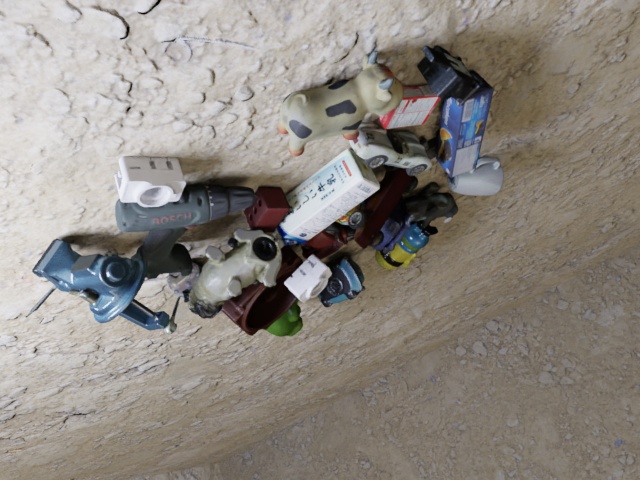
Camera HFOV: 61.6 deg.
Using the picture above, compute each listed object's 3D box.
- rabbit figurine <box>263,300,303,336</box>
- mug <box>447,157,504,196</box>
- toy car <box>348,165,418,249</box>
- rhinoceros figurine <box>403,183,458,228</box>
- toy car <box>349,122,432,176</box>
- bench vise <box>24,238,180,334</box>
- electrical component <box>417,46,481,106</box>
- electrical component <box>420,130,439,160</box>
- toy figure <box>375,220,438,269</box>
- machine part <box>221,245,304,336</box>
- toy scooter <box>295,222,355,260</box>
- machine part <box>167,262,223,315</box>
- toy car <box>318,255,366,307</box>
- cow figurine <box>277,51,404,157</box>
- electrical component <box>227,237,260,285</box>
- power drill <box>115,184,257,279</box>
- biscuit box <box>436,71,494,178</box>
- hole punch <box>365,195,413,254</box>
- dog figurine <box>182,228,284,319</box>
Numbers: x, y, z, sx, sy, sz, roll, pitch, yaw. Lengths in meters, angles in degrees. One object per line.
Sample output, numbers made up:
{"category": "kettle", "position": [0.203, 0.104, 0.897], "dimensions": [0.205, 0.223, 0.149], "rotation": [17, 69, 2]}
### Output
{"category": "rabbit figurine", "position": [-0.090, 0.147, 1.363], "dimensions": [0.170, 0.121, 0.159], "rotation": [-53, 154, 8]}
{"category": "mug", "position": [0.345, -0.142, 1.192], "dimensions": [0.107, 0.081, 0.109], "rotation": [-7, 157, -14]}
{"category": "toy car", "position": [0.123, -0.077, 1.066], "dimensions": [0.202, 0.053, 0.089], "rotation": [-58, 137, -8]}
{"category": "rhinoceros figurine", "position": [0.244, -0.071, 1.247], "dimensions": [0.190, 0.073, 0.112], "rotation": [-9, 149, -27]}
{"category": "toy car", "position": [0.132, -0.165, 0.973], "dimensions": [0.201, 0.073, 0.056], "rotation": [2, 145, -42]}
{"category": "bench vise", "position": [-0.350, 0.093, 0.906], "dimensions": [0.224, 0.129, 0.240], "rotation": [-19, 132, 35]}
{"category": "electrical component", "position": [0.192, -0.261, 0.842], "dimensions": [0.119, 0.075, 0.047], "rotation": [-2, 146, -45]}
{"category": "electrical component", "position": [0.230, -0.185, 1.079], "dimensions": [0.063, 0.021, 0.094], "rotation": [-27, 155, 7]}
{"category": "toy figure", "position": [0.213, 0.007, 1.365], "dimensions": [0.089, 0.082, 0.180], "rotation": [8, 145, -32]}
{"category": "machine part", "position": [-0.122, 0.107, 1.189], "dimensions": [0.201, 0.087, 0.200], "rotation": [-43, 156, -10]}
{"category": "toy scooter", "position": [-0.002, -0.004, 1.174], "dimensions": [0.135, 0.075, 0.183], "rotation": [-31, 158, 18]}
{"category": "machine part", "position": [-0.256, 0.107, 1.163], "dimensions": [0.079, 0.079, 0.243], "rotation": [-26, 153, 5]}
{"category": "toy car", "position": [0.060, 0.106, 1.402], "dimensions": [0.103, 0.109, 0.161], "rotation": [-22, 169, -47]}
{"category": "cow figurine", "position": [0.035, -0.207, 0.810], "dimensions": [0.195, 0.085, 0.127], "rotation": [-17, 160, -12]}
{"category": "electrical component", "position": [-0.146, 0.035, 1.091], "dimensions": [0.045, 0.102, 0.078], "rotation": [1, 114, -62]}
{"category": "power drill", "position": [-0.240, -0.016, 0.942], "dimensions": [0.232, 0.086, 0.207], "rotation": [-5, 152, -30]}
{"category": "biscuit box", "position": [0.260, -0.208, 0.985], "dimensions": [0.059, 0.063, 0.202], "rotation": [-21, 145, -10]}
{"category": "hole punch", "position": [0.129, -0.046, 1.163], "dimensions": [0.092, 0.116, 0.142], "rotation": [0, 146, -26]}
{"category": "dog figurine", "position": [-0.166, 0.068, 1.035], "dimensions": [0.172, 0.121, 0.190], "rotation": [-14, 164, -32]}
